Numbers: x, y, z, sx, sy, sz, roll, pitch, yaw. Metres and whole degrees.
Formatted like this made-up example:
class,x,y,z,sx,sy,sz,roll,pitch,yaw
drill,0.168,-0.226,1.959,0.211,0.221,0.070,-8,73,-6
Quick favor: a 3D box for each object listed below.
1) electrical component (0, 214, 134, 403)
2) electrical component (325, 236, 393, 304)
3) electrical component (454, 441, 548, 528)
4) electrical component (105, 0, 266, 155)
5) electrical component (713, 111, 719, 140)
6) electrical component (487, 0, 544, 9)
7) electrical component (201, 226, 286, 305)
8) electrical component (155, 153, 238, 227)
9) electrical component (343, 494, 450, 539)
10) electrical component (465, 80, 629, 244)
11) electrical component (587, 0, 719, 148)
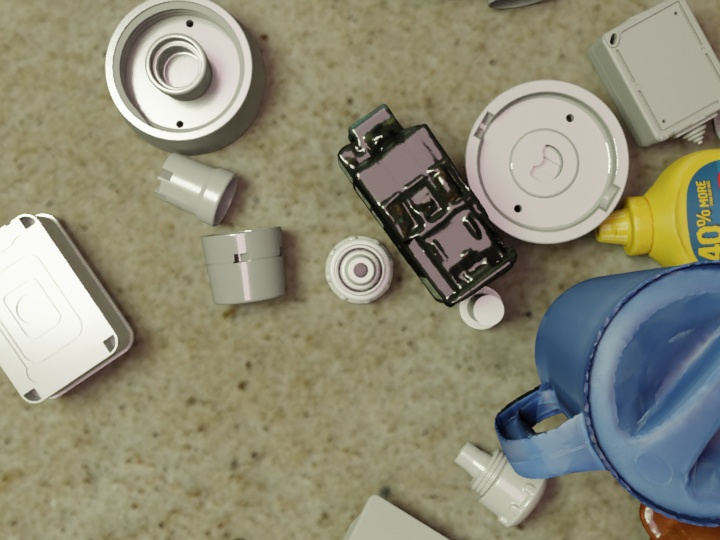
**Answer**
class,x,y,z,sx,sy,sz,roll,pitch,yaw
electrical component,-0.217,0.025,0.734,0.078,0.057,0.113,-34,91,0
electrical component,0.000,0.000,0.733,0.048,0.062,0.048,0,90,-1
electrical component,0.095,0.144,0.745,0.062,0.048,0.048,36,90,6
electrical component,-0.121,-0.135,0.731,0.108,0.060,0.108,0,90,0
electrical component,0.275,-0.108,0.746,0.046,0.040,0.040,-8,91,-6
electrical component,0.122,-0.226,0.741,0.079,0.043,0.077,-8,90,0
electrical component,-0.078,-0.003,0.737,0.055,0.055,0.047,-7,94,0
electrical component,-0.113,-0.057,0.744,0.046,0.040,0.040,23,90,4
electrical component,0.021,0.216,0.723,0.100,0.048,0.099,32,50,-1
electrical component,0.122,-0.071,0.734,0.108,0.060,0.108,0,90,-1
electrical component,0.207,-0.127,0.734,0.062,0.061,0.096,-29,91,0
